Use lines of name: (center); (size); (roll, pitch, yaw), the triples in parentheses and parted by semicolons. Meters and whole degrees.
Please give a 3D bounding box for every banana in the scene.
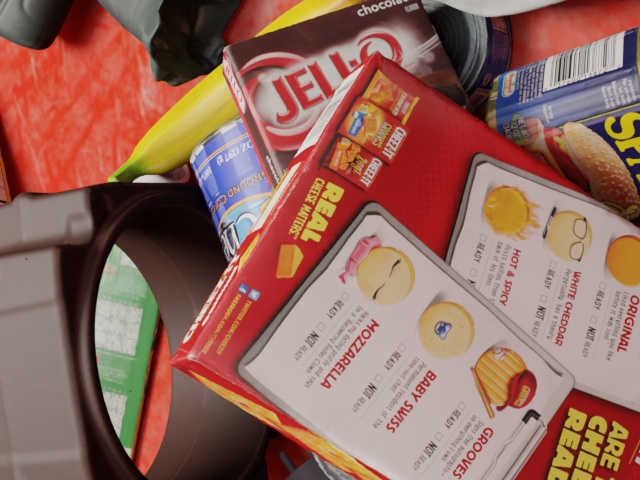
banana: (-0.048, -0.094, 0.665); (0.198, 0.069, 0.037); (-37, 111, 18)

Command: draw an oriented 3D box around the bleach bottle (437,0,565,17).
bleach bottle: (0.113, -0.244, 0.533); (0.103, 0.068, 0.251); (7, 82, 68)

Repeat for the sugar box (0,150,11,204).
sugar box: (-0.279, -0.026, 0.808); (0.093, 0.048, 0.176); (-30, 70, 29)

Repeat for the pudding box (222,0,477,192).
pudding box: (0.015, -0.074, 0.563); (0.113, 0.039, 0.090); (-21, 79, -15)

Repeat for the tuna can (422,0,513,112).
tuna can: (0.064, -0.111, 0.611); (0.086, 0.033, 0.086); (2, 93, 32)

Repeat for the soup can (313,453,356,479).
soup can: (0.048, 0.096, 0.584); (0.069, 0.102, 0.068); (1, 91, 32)

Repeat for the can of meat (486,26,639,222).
can of meat: (0.142, -0.051, 0.526); (0.084, 0.102, 0.057); (-15, 45, 34)

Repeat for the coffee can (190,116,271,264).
coffee can: (-0.004, 0.001, 0.615); (0.103, 0.102, 0.140); (-28, 76, 29)

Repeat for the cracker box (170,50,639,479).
cracker box: (0.064, 0.042, 0.498); (0.213, 0.072, 0.164); (33, 75, -9)
